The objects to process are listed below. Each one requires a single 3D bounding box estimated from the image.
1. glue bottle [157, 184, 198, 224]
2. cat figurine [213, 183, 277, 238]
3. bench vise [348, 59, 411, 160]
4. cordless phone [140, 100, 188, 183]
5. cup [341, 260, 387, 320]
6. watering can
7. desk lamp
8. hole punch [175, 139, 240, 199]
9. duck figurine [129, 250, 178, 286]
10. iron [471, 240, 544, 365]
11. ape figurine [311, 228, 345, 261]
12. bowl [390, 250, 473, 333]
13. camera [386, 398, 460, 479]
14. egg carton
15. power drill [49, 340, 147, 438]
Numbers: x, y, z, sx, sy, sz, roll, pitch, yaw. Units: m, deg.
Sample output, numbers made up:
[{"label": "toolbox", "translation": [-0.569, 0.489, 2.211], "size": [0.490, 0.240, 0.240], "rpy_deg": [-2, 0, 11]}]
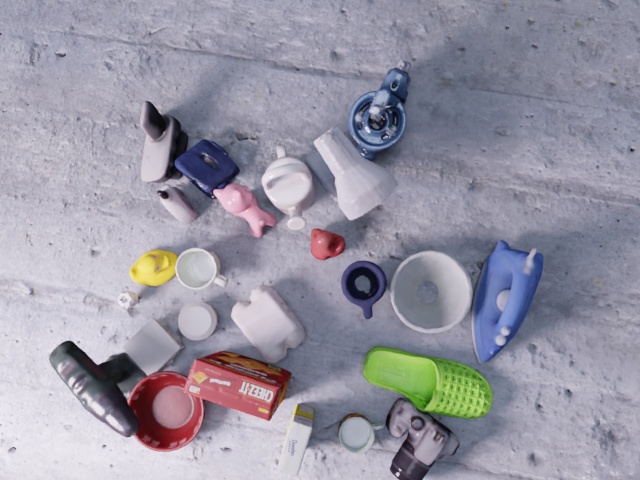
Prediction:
[{"label": "glue bottle", "translation": [-0.302, -0.081, 1.177], "size": [0.037, 0.173, 0.078], "rpy_deg": [-33, 83, -2]}, {"label": "cat figurine", "translation": [-0.157, -0.070, 1.198], "size": [0.127, 0.118, 0.067], "rpy_deg": [44, 87, 7]}, {"label": "bench vise", "translation": [0.121, -0.283, 1.161], "size": [0.121, 0.220, 0.207], "rpy_deg": [7, 83, 3]}, {"label": "cordless phone", "translation": [-0.347, -0.202, 1.187], "size": [0.094, 0.185, 0.148], "rpy_deg": [3, 83, 3]}, {"label": "cup", "translation": [0.092, 0.104, 1.179], "size": [0.091, 0.095, 0.118], "rpy_deg": [-9, 83, 1]}, {"label": "watering can", "translation": [-0.061, -0.110, 1.160], "size": [0.101, 0.194, 0.173], "rpy_deg": [-35, 83, -2]}, {"label": "desk lamp", "translation": [0.054, -0.135, 1.149], "size": [0.118, 0.213, 0.203], "rpy_deg": [-37, 83, -2]}, {"label": "hole punch", "translation": [-0.240, -0.159, 1.225], "size": [0.108, 0.091, 0.101], "rpy_deg": [39, 86, 6]}, {"label": "duck figurine", "translation": [-0.356, 0.056, 1.206], "size": [0.104, 0.086, 0.077], "rpy_deg": [-18, 83, 0]}, {"label": "iron", "translation": [0.375, 0.130, 1.141], "size": [0.118, 0.141, 0.258], "rpy_deg": [18, 84, 5]}, {"label": "ape figurine", "translation": [0.011, 0.004, 1.195], "size": [0.076, 0.092, 0.078], "rpy_deg": [-42, 83, -3]}, {"label": "bowl", "translation": [0.225, 0.108, 1.183], "size": [0.167, 0.075, 0.167], "rpy_deg": [0, 83, 2]}, {"label": "camera", "translation": [0.186, 0.409, 1.135], "size": [0.143, 0.101, 0.137], "rpy_deg": [34, 86, 6]}, {"label": "egg carton", "translation": [-0.106, 0.173, 1.191], "size": [0.107, 0.069, 0.150], "rpy_deg": [-41, 83, -3]}, {"label": "power drill", "translation": [-0.409, 0.284, 1.119], "size": [0.229, 0.208, 0.076], "rpy_deg": [38, 86, 6]}]
